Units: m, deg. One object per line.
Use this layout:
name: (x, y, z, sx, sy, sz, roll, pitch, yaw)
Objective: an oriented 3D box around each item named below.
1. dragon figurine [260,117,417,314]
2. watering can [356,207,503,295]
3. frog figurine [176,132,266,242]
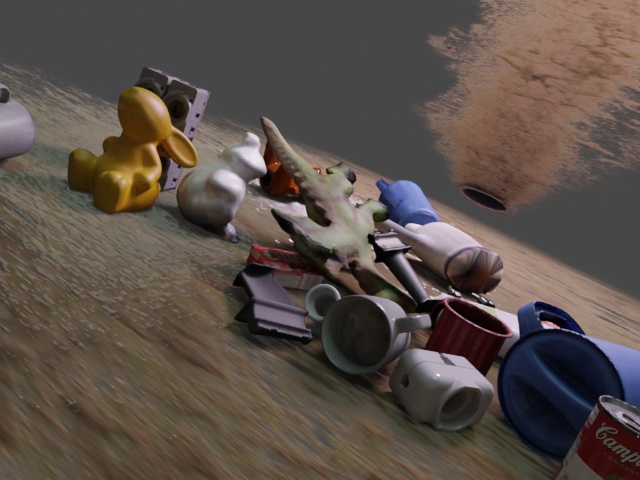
dragon figurine: (0.002, -0.040, 0.797, 0.411, 0.121, 0.245, 46, 18, 4)
watering can: (0.247, 0.018, 1.103, 0.346, 0.103, 0.228, 14, 17, -31)
frog figurine: (-0.151, -0.096, 0.804, 0.122, 0.158, 0.139, 18, 14, -13)
